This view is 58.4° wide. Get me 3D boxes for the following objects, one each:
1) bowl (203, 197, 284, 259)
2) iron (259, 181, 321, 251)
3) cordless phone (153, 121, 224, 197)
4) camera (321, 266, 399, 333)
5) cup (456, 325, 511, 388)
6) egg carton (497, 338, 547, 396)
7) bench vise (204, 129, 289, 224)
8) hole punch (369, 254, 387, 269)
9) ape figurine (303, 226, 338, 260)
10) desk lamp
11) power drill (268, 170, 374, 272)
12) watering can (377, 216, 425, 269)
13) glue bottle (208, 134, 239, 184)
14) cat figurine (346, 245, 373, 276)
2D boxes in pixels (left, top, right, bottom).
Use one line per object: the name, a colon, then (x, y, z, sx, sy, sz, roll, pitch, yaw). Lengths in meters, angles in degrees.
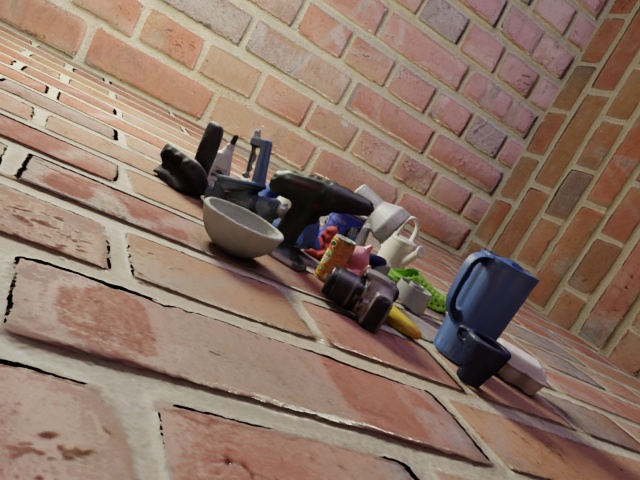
bowl: (-0.158, -0.012, 1.098, 0.167, 0.074, 0.167, 28, 9, -5)
iron: (-0.094, -0.077, 1.425, 0.257, 0.141, 0.119, 35, 11, 33)
cordless phone: (-0.306, -0.213, 1.385, 0.147, 0.185, 0.094, 33, 10, 25)
camera: (0.080, 0.098, 1.140, 0.137, 0.101, 0.143, 29, 9, -1)
cup: (0.295, 0.227, 1.106, 0.092, 0.095, 0.117, 19, 14, -47)
egg carton: (0.440, 0.285, 1.303, 0.150, 0.069, 0.107, 31, 9, 10)
bench vise: (-0.144, -0.133, 1.337, 0.207, 0.219, 0.121, 29, 9, 2)
hole punch: (0.094, 0.059, 1.419, 0.100, 0.091, 0.109, 36, 12, 37)
ape figurine: (0.013, 0.005, 1.460, 0.076, 0.092, 0.077, 22, 12, -36)
desk lamp: (0.131, -0.040, 1.677, 0.203, 0.213, 0.118, 31, 9, 11)
power drill: (-0.025, -0.043, 1.244, 0.229, 0.208, 0.076, 30, 9, 8)
watering can: (0.263, 0.017, 1.821, 0.172, 0.194, 0.101, 34, 10, 27)
glue bottle: (-0.257, -0.198, 1.490, 0.078, 0.173, 0.037, 23, 11, -32)
cat figurine: (0.084, 0.061, 1.295, 0.067, 0.117, 0.127, 26, 10, -19)
